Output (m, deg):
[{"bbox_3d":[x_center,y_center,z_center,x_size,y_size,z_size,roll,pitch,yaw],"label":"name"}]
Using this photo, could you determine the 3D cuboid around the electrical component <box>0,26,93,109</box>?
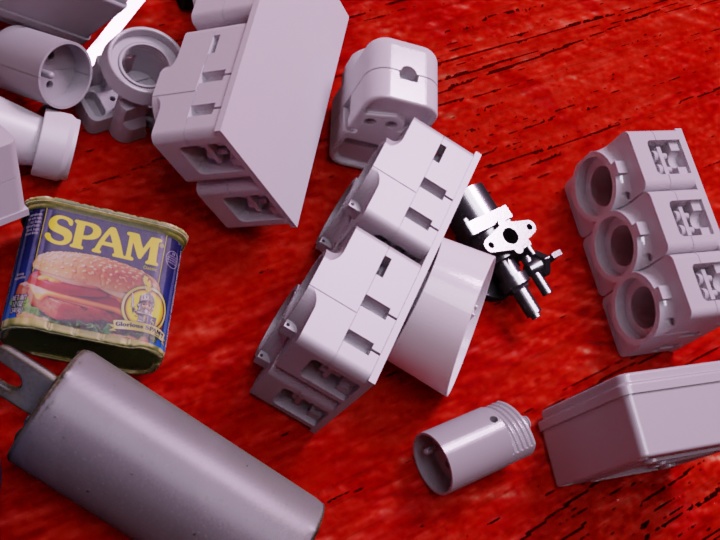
[{"bbox_3d":[-0.218,-0.135,0.697,0.081,0.043,0.043,21,52,30],"label":"electrical component"}]

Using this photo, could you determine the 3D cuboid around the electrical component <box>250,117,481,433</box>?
[{"bbox_3d":[0.000,0.000,0.702,0.060,0.105,0.186,31,58,-7],"label":"electrical component"}]

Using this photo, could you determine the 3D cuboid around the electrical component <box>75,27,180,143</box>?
[{"bbox_3d":[-0.149,-0.126,0.726,0.078,0.057,0.058,-24,77,-30],"label":"electrical component"}]

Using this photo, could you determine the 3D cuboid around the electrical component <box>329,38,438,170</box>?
[{"bbox_3d":[0.016,-0.120,0.771,0.054,0.095,0.059,11,63,-18],"label":"electrical component"}]

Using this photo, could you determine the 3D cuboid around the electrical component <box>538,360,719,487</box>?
[{"bbox_3d":[0.197,0.106,0.735,0.109,0.109,0.056,-4,71,-25],"label":"electrical component"}]

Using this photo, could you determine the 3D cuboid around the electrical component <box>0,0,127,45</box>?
[{"bbox_3d":[-0.221,-0.217,0.711,0.109,0.056,0.108,9,58,-57],"label":"electrical component"}]

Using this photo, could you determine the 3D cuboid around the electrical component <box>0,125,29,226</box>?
[{"bbox_3d":[-0.296,-0.047,0.592,0.186,0.060,0.105,-27,49,-34],"label":"electrical component"}]

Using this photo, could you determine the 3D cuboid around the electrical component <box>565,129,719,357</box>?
[{"bbox_3d":[0.217,-0.020,0.813,0.062,0.089,0.150,-5,69,-25],"label":"electrical component"}]

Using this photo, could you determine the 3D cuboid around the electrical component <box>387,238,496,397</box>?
[{"bbox_3d":[0.057,0.030,0.720,0.064,0.099,0.099,26,59,-3],"label":"electrical component"}]

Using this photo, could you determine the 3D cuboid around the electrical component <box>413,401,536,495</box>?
[{"bbox_3d":[0.081,0.115,0.719,0.081,0.043,0.043,-18,75,-29],"label":"electrical component"}]

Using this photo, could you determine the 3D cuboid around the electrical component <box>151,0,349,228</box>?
[{"bbox_3d":[-0.072,-0.133,0.726,0.060,0.105,0.186,-3,58,25],"label":"electrical component"}]

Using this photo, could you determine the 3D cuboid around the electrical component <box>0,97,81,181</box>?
[{"bbox_3d":[-0.211,-0.083,0.686,0.055,0.045,0.045,13,62,-18],"label":"electrical component"}]
